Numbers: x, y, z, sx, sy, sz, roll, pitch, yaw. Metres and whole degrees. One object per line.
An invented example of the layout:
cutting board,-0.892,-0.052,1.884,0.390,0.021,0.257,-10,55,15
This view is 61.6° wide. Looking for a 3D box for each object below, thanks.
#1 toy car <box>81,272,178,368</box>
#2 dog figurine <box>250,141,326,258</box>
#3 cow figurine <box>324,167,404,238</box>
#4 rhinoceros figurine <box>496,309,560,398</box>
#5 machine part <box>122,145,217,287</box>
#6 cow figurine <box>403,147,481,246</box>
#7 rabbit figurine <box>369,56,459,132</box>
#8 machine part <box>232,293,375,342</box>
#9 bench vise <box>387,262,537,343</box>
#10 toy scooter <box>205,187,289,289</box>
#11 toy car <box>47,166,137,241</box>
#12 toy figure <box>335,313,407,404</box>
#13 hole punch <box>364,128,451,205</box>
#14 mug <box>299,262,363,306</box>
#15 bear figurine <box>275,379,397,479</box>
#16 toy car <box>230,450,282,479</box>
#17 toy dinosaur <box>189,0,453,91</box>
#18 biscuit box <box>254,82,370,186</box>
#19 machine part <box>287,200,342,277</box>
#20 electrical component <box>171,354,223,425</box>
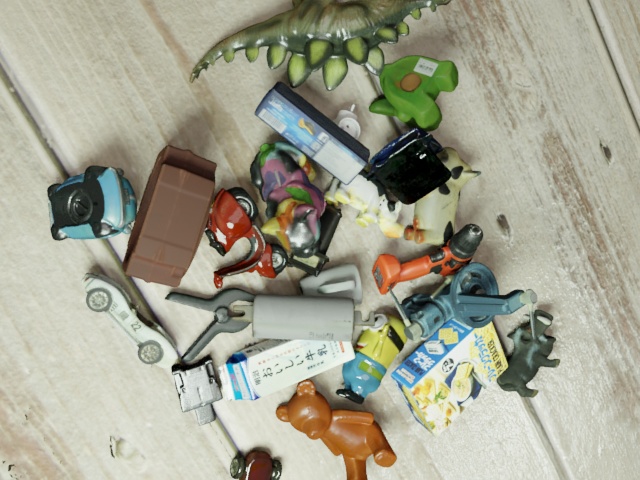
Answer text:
toy car,-0.308,0.128,0.873,0.056,0.073,0.201,-41,104,-11
dog figurine,-0.053,-0.069,0.872,0.108,0.219,0.191,-22,99,4
cow figurine,0.098,-0.075,1.017,0.167,0.068,0.098,33,71,-19
rhinoceros figurine,0.440,0.239,1.141,0.112,0.073,0.190,34,82,-6
machine part,-0.232,-0.035,0.828,0.087,0.201,0.201,19,85,-21
cow figurine,0.241,-0.085,1.054,0.127,0.085,0.194,6,92,-21
rabbit figurine,0.171,-0.253,1.004,0.159,0.170,0.121,18,80,23
machine part,-0.028,0.132,0.913,0.243,0.079,0.079,4,90,-1
bench vise,0.264,0.112,0.959,0.223,0.241,0.128,-16,94,-34
toy scooter,-0.148,0.008,0.928,0.135,0.075,0.183,-36,107,-15
toy car,-0.342,-0.049,0.838,0.162,0.103,0.109,-13,84,26
toy figure,0.099,0.221,1.014,0.089,0.082,0.180,40,70,-37
hole punch,0.162,-0.145,0.978,0.115,0.142,0.092,39,35,-31
mug,0.019,0.089,0.973,0.107,0.109,0.080,-11,92,-6
bear figurine,0.023,0.345,0.966,0.195,0.132,0.120,33,109,-23
toy car,-0.130,0.475,0.952,0.089,0.053,0.202,16,82,-29
toy dinosaur,0.002,-0.364,0.923,0.472,0.105,0.198,-8,76,6
biscuit box,-0.011,-0.182,0.914,0.202,0.063,0.059,37,120,-11
machine part,-0.002,-0.003,0.977,0.039,0.084,0.139,44,67,-53
electrical component,-0.208,0.265,0.925,0.075,0.048,0.119,-11,93,-18
